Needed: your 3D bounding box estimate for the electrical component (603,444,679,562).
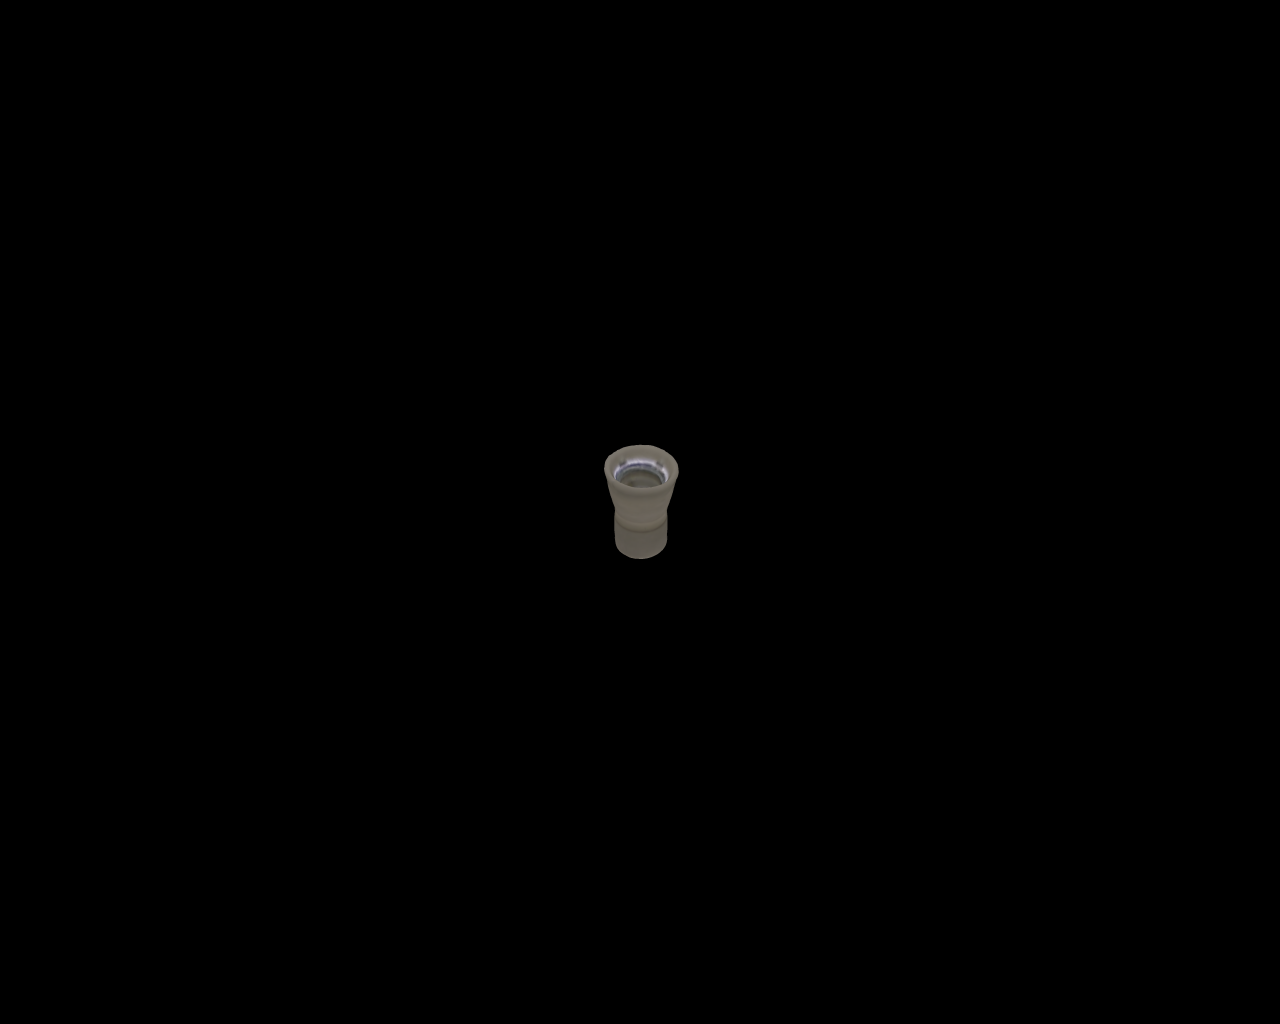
[{"bbox_3d":[0.001,-0.003,0.650,0.044,0.065,0.044,0,40,0],"label":"electrical component"}]
